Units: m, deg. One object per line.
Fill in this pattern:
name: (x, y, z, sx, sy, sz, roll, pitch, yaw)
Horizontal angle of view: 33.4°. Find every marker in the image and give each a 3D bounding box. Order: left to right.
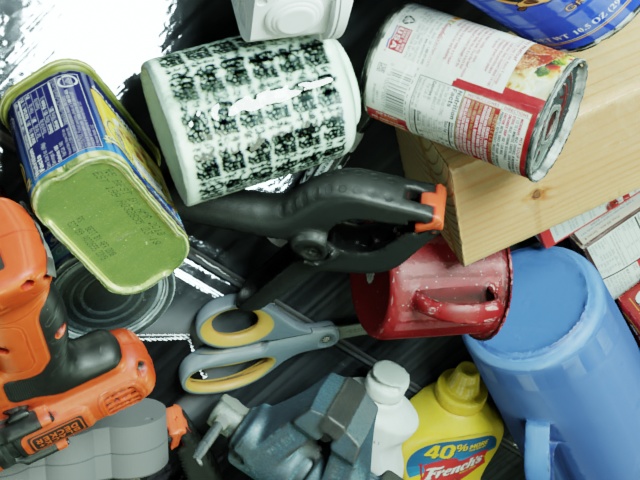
marker: (0.004, -0.045, 0.661, 0.020, 0.020, 0.121, 15, 122, -37)

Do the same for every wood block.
wood block: (0.158, -0.080, 0.657, 0.206, 0.090, 0.091, -24, 138, -6)

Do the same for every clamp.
clamp: (-0.119, 0.212, 0.822, 0.164, 0.036, 0.210, 8, 123, -25)
clamp: (-0.004, 0.001, 0.640, 0.172, 0.039, 0.120, -2, 148, 20)

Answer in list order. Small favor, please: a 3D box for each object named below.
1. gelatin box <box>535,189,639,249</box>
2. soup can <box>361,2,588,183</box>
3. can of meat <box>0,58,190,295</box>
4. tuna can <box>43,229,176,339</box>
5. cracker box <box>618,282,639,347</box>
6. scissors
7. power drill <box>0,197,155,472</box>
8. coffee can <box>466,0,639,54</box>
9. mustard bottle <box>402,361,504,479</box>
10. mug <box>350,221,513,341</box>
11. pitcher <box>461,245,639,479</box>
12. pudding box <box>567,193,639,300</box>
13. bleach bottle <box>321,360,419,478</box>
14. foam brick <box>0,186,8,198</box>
gelatin box: (0.180, -0.045, 0.744, 0.089, 0.030, 0.073, -32, 136, 3)
soup can: (0.081, -0.080, 0.568, 0.068, 0.102, 0.068, -49, 153, -36)
can of meat: (-0.117, -0.031, 0.563, 0.057, 0.084, 0.102, -31, 137, 3)
tuna can: (-0.131, 0.024, 0.644, 0.086, 0.034, 0.086, -14, 135, -15)
cracker box: (0.322, 0.123, 0.850, 0.072, 0.164, 0.213, -36, 148, 7)
scissors: (-0.006, 0.057, 0.753, 0.201, 0.016, 0.096, -19, 136, -11)
power drill: (-0.190, 0.069, 0.570, 0.184, 0.057, 0.187, -25, 150, -12)
coffee can: (0.094, -0.167, 0.531, 0.140, 0.103, 0.103, 22, 118, -40)
mustard bottle: (0.101, 0.172, 0.887, 0.096, 0.058, 0.192, -4, 131, -17)
mug: (0.074, 0.028, 0.700, 0.081, 0.117, 0.093, -2, 112, -19)
pitcher: (0.193, 0.123, 0.829, 0.145, 0.149, 0.242, -33, 134, 3)
pudding box: (0.244, -0.014, 0.800, 0.113, 0.039, 0.090, -36, 137, 5)
bleach bottle: (0.025, 0.199, 0.853, 0.102, 0.068, 0.251, 20, 124, -1)
foam brick: (-0.209, -0.002, 0.567, 0.078, 0.051, 0.053, -38, 136, 10)
